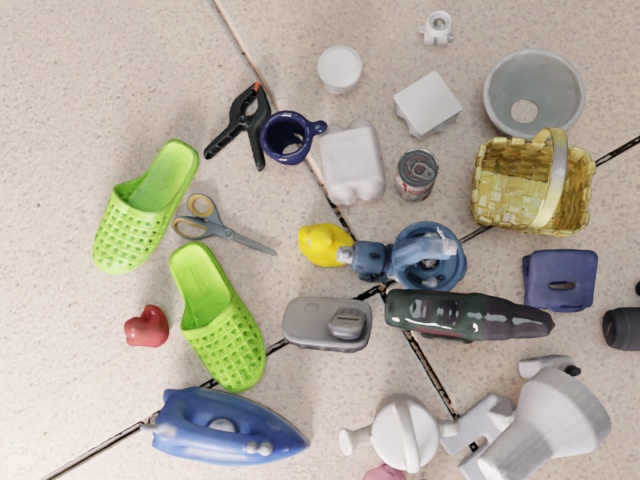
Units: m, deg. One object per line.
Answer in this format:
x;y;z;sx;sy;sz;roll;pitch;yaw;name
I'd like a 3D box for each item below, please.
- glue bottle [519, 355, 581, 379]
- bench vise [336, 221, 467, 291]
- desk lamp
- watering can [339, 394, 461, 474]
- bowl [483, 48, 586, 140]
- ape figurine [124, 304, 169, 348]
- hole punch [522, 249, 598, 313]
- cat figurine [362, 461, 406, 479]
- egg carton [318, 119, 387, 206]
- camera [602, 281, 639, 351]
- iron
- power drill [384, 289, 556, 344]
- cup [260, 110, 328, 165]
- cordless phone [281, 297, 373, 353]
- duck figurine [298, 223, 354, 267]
0.356;0.194;0.860;0.078;0.173;0.037;-8;79;4;glue bottle
0.133;0.036;0.887;0.207;0.220;0.121;-14;78;3;bench vise
0.289;0.283;0.830;0.203;0.213;0.118;-38;78;-2;desk lamp
0.120;0.292;0.854;0.173;0.194;0.101;-29;78;0;watering can
0.360;-0.238;0.989;0.167;0.075;0.167;-1;80;5;bowl
-0.301;0.150;0.973;0.078;0.092;0.076;-40;78;-2;ape figurine
0.388;0.066;0.923;0.108;0.091;0.101;0;80;6;hole punch
0.115;0.387;0.877;0.127;0.118;0.067;25;83;10;cat figurine
0.057;-0.136;1.002;0.107;0.069;0.150;-12;79;3;egg carton
0.523;0.123;0.894;0.136;0.101;0.143;0;80;6;camera
-0.148;0.309;0.904;0.258;0.141;0.119;8;81;7;iron
0.212;0.117;0.870;0.229;0.208;0.076;5;80;7;power drill
-0.041;-0.174;1.006;0.117;0.095;0.091;-19;78;2;cup
0.008;0.130;0.899;0.147;0.185;0.094;1;80;6;cordless phone
0.009;0.003;0.973;0.104;0.086;0.077;20;82;9;duck figurine
